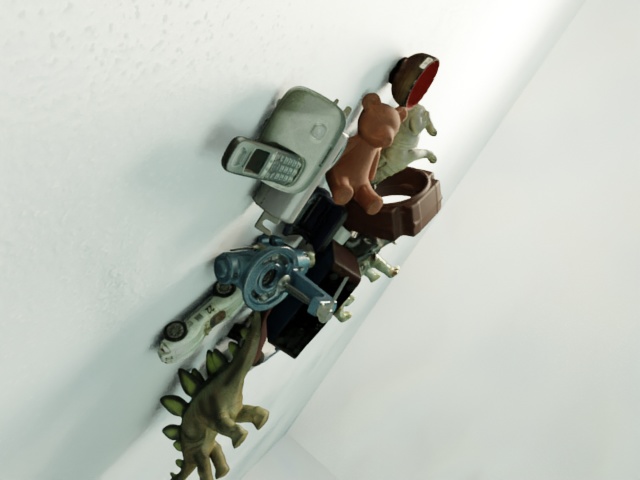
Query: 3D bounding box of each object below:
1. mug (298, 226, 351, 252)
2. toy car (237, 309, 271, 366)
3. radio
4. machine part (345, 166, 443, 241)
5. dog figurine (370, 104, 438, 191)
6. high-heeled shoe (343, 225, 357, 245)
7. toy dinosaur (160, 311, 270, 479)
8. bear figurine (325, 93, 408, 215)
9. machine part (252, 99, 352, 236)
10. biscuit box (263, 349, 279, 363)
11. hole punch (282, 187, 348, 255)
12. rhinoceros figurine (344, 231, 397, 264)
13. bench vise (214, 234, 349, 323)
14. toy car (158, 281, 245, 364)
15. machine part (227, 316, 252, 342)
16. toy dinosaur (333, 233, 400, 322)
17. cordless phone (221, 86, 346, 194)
[{"bbox_3d":[-0.002,-0.004,1.175,0.107,0.110,0.080,-50,128,-2],"label":"mug"},{"bbox_3d":[-0.129,0.179,1.183,0.089,0.053,0.202,67,35,-52],"label":"toy car"},{"bbox_3d":[-0.015,0.117,1.075,0.229,0.073,0.131,-53,-163,14],"label":"radio"},{"bbox_3d":[0.160,-0.093,1.230,0.201,0.202,0.087,-40,134,-37],"label":"machine part"},{"bbox_3d":[0.147,-0.210,1.174,0.190,0.121,0.172,-23,111,-20],"label":"dog figurine"},{"bbox_3d":[0.026,0.037,1.322,0.145,0.086,0.249,-44,-164,57],"label":"high-heeled shoe"},{"bbox_3d":[-0.211,0.333,1.088,0.471,0.199,0.105,-55,164,10],"label":"toy dinosaur"},{"bbox_3d":[0.096,-0.166,1.023,0.120,0.132,0.195,17,122,-38],"label":"bear figurine"},{"bbox_3d":[-0.032,-0.115,0.853,0.243,0.079,0.079,-55,165,11],"label":"machine part"},{"bbox_3d":[-0.102,0.241,1.373,0.202,0.059,0.062,-39,165,15],"label":"biscuit box"},{"bbox_3d":[-0.016,-0.048,1.070,0.142,0.092,0.116,-59,-163,15],"label":"hole punch"},{"bbox_3d":[0.095,0.018,1.263,0.190,0.073,0.112,-33,-170,-2],"label":"rhinoceros figurine"},{"bbox_3d":[-0.053,0.071,0.922,0.223,0.241,0.128,14,103,-52],"label":"bench vise"},{"bbox_3d":[-0.204,0.141,0.952,0.202,0.056,0.073,-44,163,-31],"label":"toy car"},{"bbox_3d":[-0.158,0.193,1.252,0.084,0.039,0.139,-51,169,28],"label":"machine part"},{"bbox_3d":[0.068,0.081,1.447,0.405,0.192,0.131,-42,-169,-18],"label":"toy dinosaur"},{"bbox_3d":[-0.055,-0.141,0.717,0.146,0.089,0.184,-57,160,15],"label":"cordless phone"}]
